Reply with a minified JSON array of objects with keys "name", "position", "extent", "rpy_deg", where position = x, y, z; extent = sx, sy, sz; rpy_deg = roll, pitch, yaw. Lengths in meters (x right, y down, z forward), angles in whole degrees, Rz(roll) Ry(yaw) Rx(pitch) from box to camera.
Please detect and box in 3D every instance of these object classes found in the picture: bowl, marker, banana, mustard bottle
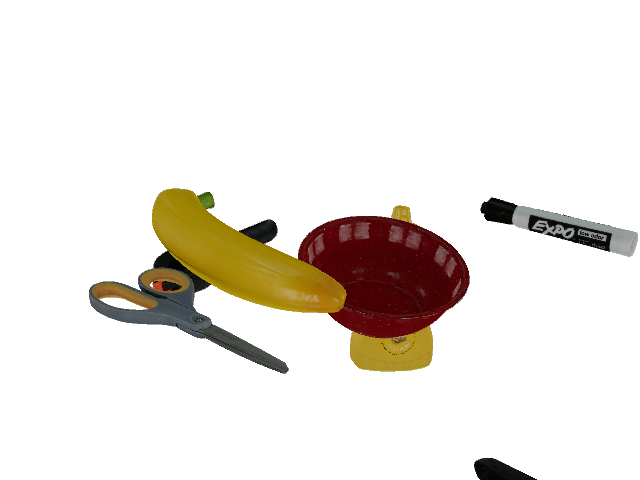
[{"name":"bowl","position":[0.056,0.043,1.005],"extent":[0.162,0.055,0.162],"rpy_deg":[6,34,-4]},{"name":"marker","position":[0.178,-0.012,0.808],"extent":[0.121,0.020,0.020],"rpy_deg":[16,8,29]},{"name":"banana","position":[-0.061,0.001,0.682],"extent":[0.069,0.037,0.198],"rpy_deg":[-14,29,-27]},{"name":"mustard bottle","position":[0.088,0.054,1.241],"extent":[0.096,0.192,0.058],"rpy_deg":[0,14,-11]}]

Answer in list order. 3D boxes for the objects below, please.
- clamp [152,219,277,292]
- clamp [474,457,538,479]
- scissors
[{"name":"clamp","position":[-0.127,0.016,1.219],"extent":[0.120,0.039,0.171],"rpy_deg":[-2,34,25]},{"name":"clamp","position":[0.206,0.240,0.844],"extent":[0.210,0.036,0.164],"rpy_deg":[0,33,25]},{"name":"scissors","position":[-0.095,0.060,0.872],"extent":[0.202,0.016,0.096],"rpy_deg":[14,27,23]}]
